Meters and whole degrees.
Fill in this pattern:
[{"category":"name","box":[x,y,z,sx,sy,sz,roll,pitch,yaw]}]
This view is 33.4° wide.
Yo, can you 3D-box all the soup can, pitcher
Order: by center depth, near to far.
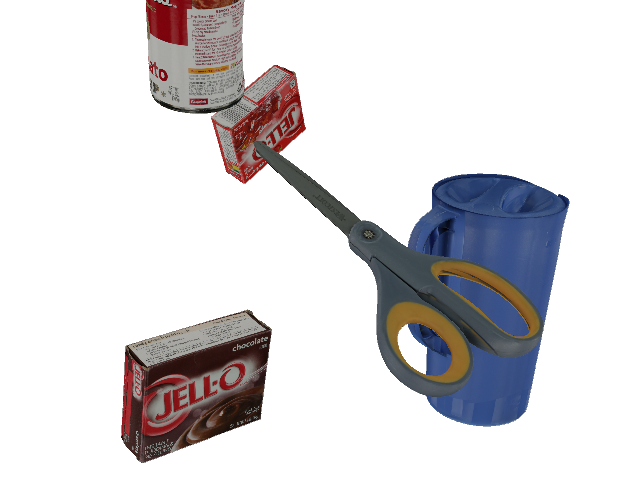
[{"category":"soup can","box":[-0.083,-0.146,0.721,0.068,0.102,0.068,2,35,-2]},{"category":"pitcher","box":[0.161,0.063,1.078,0.149,0.243,0.145,6,21,7]}]

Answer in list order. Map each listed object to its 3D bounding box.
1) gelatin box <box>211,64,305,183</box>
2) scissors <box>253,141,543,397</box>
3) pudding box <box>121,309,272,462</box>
[{"category":"gelatin box","box":[-0.055,-0.108,0.987,0.030,0.089,0.073,32,-28,29]},{"category":"scissors","box":[0.022,0.015,0.578,0.202,0.016,0.096,28,52,17]},{"category":"pudding box","box":[-0.095,0.110,0.818,0.113,0.090,0.039,-17,39,-36]}]
